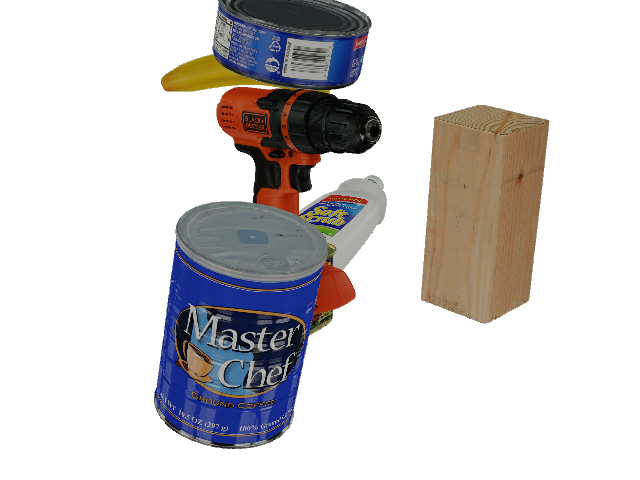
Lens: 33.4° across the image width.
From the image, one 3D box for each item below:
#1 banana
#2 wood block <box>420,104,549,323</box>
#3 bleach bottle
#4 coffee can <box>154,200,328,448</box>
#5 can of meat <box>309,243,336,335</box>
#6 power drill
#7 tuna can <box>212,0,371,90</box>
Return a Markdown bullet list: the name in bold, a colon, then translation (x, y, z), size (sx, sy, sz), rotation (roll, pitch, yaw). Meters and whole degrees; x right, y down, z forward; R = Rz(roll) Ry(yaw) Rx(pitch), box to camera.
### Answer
- **banana**: translation (-0.071, -0.174, 1.131), size (0.198, 0.037, 0.069), rotation (10, 44, 19)
- **wood block**: translation (0.174, -0.030, 1.138), size (0.090, 0.206, 0.090), rotation (20, 27, 38)
- **bleach bottle**: translation (0.007, -0.015, 1.324), size (0.103, 0.068, 0.250), rotation (13, 36, 24)
- **coffee can**: translation (-0.057, 0.057, 0.742), size (0.102, 0.140, 0.103), rotation (9, 26, -5)
- **can of meat**: translation (-0.030, 0.054, 1.109), size (0.058, 0.084, 0.101), rotation (17, 27, 36)
- **power drill**: translation (-0.014, -0.037, 0.910), size (0.057, 0.188, 0.185), rotation (-17, 21, -37)
- **tuna can**: translation (-0.017, -0.113, 0.594), size (0.086, 0.034, 0.086), rotation (9, 25, -4)
